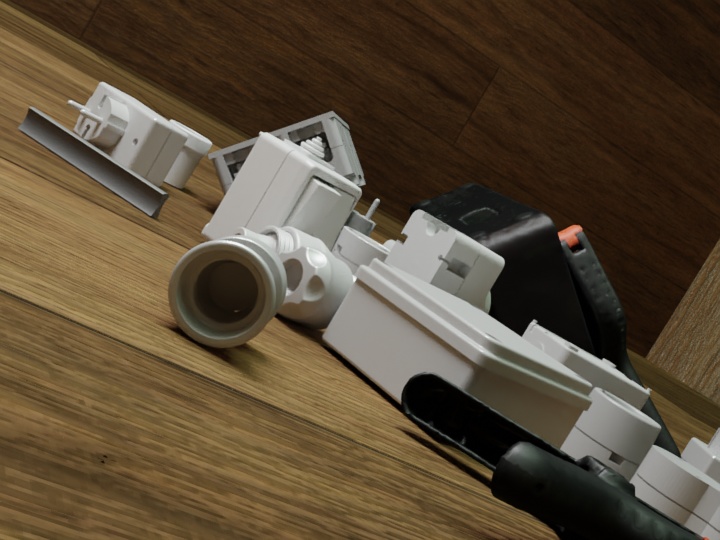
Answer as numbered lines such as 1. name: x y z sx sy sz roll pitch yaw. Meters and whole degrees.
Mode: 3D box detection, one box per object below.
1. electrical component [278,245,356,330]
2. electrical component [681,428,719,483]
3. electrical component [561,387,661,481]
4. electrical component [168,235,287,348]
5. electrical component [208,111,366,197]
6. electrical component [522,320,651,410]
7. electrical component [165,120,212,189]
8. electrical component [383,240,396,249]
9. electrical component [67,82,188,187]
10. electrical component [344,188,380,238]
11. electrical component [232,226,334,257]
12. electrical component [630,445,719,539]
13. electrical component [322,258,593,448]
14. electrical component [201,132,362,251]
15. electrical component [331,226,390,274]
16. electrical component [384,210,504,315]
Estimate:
1. electrical component: -0.020 0.014 0.616 0.062 0.043 0.043 26 7 -45
2. electrical component: 0.293 0.152 0.858 0.047 0.076 0.065 30 5 1
3. electrical component: 0.164 0.110 0.705 0.055 0.047 0.055 30 5 -3
4. electrical component: -0.056 0.008 0.468 0.045 0.045 0.055 30 5 -1
5. electrical component: -0.057 -0.087 0.943 0.186 0.105 0.060 -53 124 -85
6. electrical component: 0.156 0.089 0.775 0.096 0.061 0.062 28 6 -22
7. electrical component: -0.152 -0.096 0.899 0.040 0.046 0.040 30 5 -3
8. electrical component: 0.042 0.014 0.883 0.057 0.058 0.078 31 4 35
9. electrical component: -0.190 -0.111 0.824 0.083 0.047 0.076 35 6 38
10. electrical component: -0.011 -0.032 0.917 0.083 0.075 0.047 31 6 10
11. electrical component: -0.049 -0.006 0.645 0.062 0.043 0.043 25 7 -35
12. electrical component: 0.230 0.141 0.626 0.138 0.073 0.052 33 6 29
13. electrical component: 0.054 0.052 0.591 0.109 0.056 0.109 25 7 -45
14. electrical component: -0.045 -0.041 0.702 0.061 0.096 0.062 35 6 34
15. electrical component: 0.000 0.000 0.831 0.055 0.047 0.055 30 5 -3
16. electrical component: 0.045 0.017 0.692 0.056 0.089 0.050 26 7 -37
